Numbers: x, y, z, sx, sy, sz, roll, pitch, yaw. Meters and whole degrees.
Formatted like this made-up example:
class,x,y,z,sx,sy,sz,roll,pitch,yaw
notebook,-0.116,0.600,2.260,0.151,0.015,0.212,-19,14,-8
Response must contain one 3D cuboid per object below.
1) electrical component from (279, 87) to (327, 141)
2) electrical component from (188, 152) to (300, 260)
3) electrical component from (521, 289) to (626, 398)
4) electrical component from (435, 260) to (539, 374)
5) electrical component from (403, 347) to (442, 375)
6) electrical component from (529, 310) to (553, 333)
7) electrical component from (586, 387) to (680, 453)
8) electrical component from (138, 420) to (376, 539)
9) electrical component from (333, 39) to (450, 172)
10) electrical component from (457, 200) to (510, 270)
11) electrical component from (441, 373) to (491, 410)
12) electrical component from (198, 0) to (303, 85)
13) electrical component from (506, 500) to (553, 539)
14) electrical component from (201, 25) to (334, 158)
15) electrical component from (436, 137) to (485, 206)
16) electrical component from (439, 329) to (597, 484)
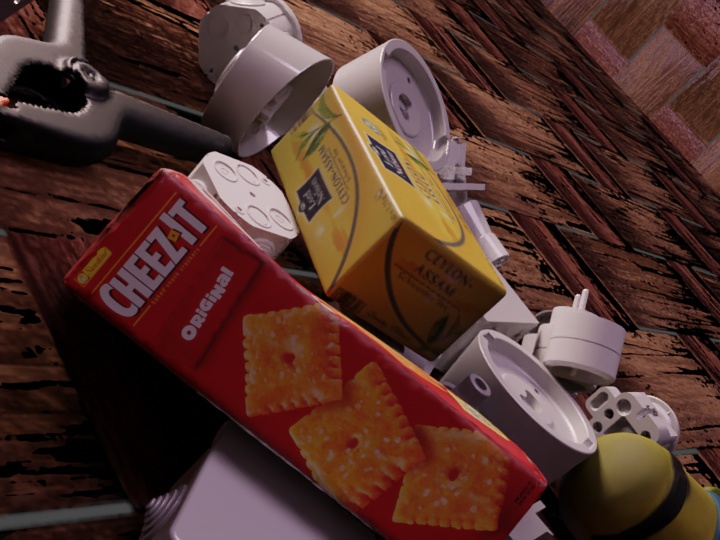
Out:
class,x,y,z,sx,sy,sz,roll,pitch,yaw
electrical component,-0.044,-0.125,0.887,0.057,0.058,0.078,49,23,20
electrical component,-0.081,-0.029,0.661,0.080,0.051,0.080,36,23,-18
electrical component,0.161,0.051,0.816,0.052,0.073,0.138,18,-15,-2
electrical component,0.052,0.003,0.815,0.089,0.061,0.150,6,43,-56
electrical component,0.020,0.046,0.709,0.062,0.043,0.043,34,24,-19
electrical component,0.188,0.059,0.971,0.081,0.043,0.043,8,42,-56
electrical component,0.231,0.133,0.895,0.057,0.058,0.078,8,41,-51
electrical component,-0.046,0.125,0.450,0.100,0.048,0.099,40,22,-8
electrical component,0.020,-0.122,0.855,0.108,0.060,0.108,35,47,-48
electrical component,0.108,-0.026,0.992,0.065,0.044,0.044,57,25,18
electrical component,0.053,0.090,0.663,0.048,0.062,0.048,36,24,-19
electrical component,-0.092,-0.187,0.887,0.080,0.080,0.051,43,28,-1
electrical component,0.069,0.145,0.619,0.063,0.042,0.081,51,23,20
electrical component,-0.071,-0.131,0.800,0.064,0.099,0.099,35,23,-4
electrical component,0.054,-0.090,0.964,0.079,0.063,0.121,6,6,27
electrical component,0.099,0.100,0.722,0.108,0.060,0.108,38,19,-16
